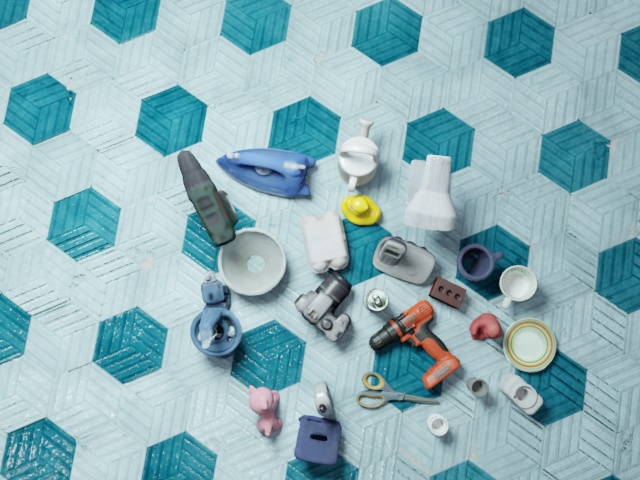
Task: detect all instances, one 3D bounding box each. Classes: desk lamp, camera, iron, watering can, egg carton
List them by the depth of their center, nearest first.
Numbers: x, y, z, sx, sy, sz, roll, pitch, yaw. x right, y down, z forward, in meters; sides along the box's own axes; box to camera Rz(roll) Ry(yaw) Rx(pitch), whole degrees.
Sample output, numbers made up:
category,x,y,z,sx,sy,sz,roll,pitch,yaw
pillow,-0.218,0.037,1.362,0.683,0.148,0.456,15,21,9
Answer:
category,x,y,z,sx,sy,sz,roll,pitch,yaw
desk lamp,0.262,-0.111,1.362,0.118,0.213,0.203,6,84,2
watering can,0.093,-0.207,1.384,0.101,0.194,0.173,-9,84,0
camera,0.027,0.155,1.394,0.143,0.101,0.137,40,86,5
iron,-0.144,-0.185,1.411,0.258,0.141,0.119,10,84,2
egg carton,0.013,0.005,1.425,0.107,0.069,0.150,-13,84,0

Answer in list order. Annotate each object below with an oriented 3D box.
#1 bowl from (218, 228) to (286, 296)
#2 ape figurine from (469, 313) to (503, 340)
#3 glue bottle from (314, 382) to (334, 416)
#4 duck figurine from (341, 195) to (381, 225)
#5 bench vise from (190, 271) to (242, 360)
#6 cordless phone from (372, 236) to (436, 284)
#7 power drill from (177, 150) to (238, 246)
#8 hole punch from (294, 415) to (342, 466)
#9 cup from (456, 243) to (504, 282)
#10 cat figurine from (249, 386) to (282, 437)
category,x,y,z,sx,sy,sz,roll,pitch,yaw
bowl,-0.165,0.056,1.420,0.167,0.075,0.167,0,84,1
ape figurine,0.408,0.215,1.387,0.078,0.092,0.076,27,85,4
glue bottle,0.007,0.379,1.334,0.037,0.173,0.078,-15,84,0
duck figurine,0.103,-0.079,1.425,0.104,0.086,0.077,24,85,3
bench vise,-0.261,0.183,1.335,0.121,0.220,0.207,-26,84,-2
cordless phone,0.205,0.042,1.361,0.147,0.185,0.094,19,85,3
power drill,-0.263,-0.090,1.369,0.075,0.208,0.229,-26,84,-2
hole punch,-0.006,0.476,1.366,0.108,0.091,0.101,9,84,2
cup,0.384,0.053,1.403,0.117,0.095,0.092,-18,84,-1
cat figurine,-0.132,0.403,1.362,0.067,0.118,0.128,-9,84,0
